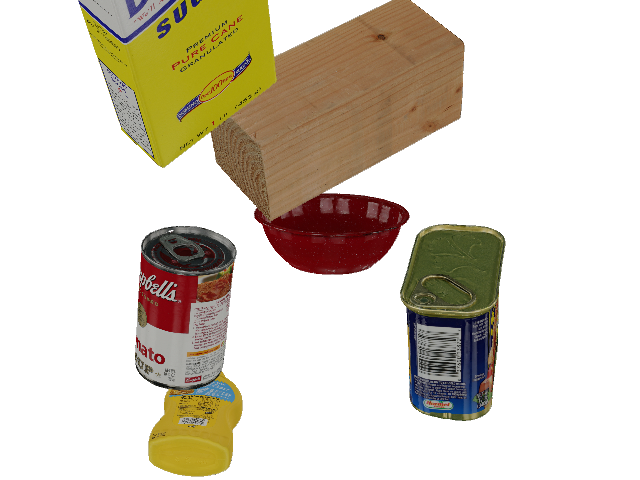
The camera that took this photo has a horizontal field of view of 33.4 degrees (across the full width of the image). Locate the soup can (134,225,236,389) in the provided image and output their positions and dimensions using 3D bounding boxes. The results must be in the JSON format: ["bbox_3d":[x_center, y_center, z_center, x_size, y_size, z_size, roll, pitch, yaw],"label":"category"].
[{"bbox_3d":[-0.100,0.049,0.781,0.068,0.102,0.068,7,28,-4],"label":"soup can"}]

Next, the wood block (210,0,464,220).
[{"bbox_3d":[0.015,-0.117,0.916,0.205,0.090,0.091,-29,53,-19],"label":"wood block"}]

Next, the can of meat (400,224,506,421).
[{"bbox_3d":[0.085,0.051,0.673,0.057,0.084,0.102,3,30,12],"label":"can of meat"}]

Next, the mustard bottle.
[{"bbox_3d":[-0.145,0.209,1.301,0.096,0.058,0.191,3,24,3],"label":"mustard bottle"}]

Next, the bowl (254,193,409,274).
[{"bbox_3d":[0.012,-0.004,1.111,0.162,0.055,0.162,0,16,0],"label":"bowl"}]

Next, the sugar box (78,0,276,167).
[{"bbox_3d":[-0.073,-0.122,0.553,0.093,0.048,0.176,-41,-20,-17],"label":"sugar box"}]
